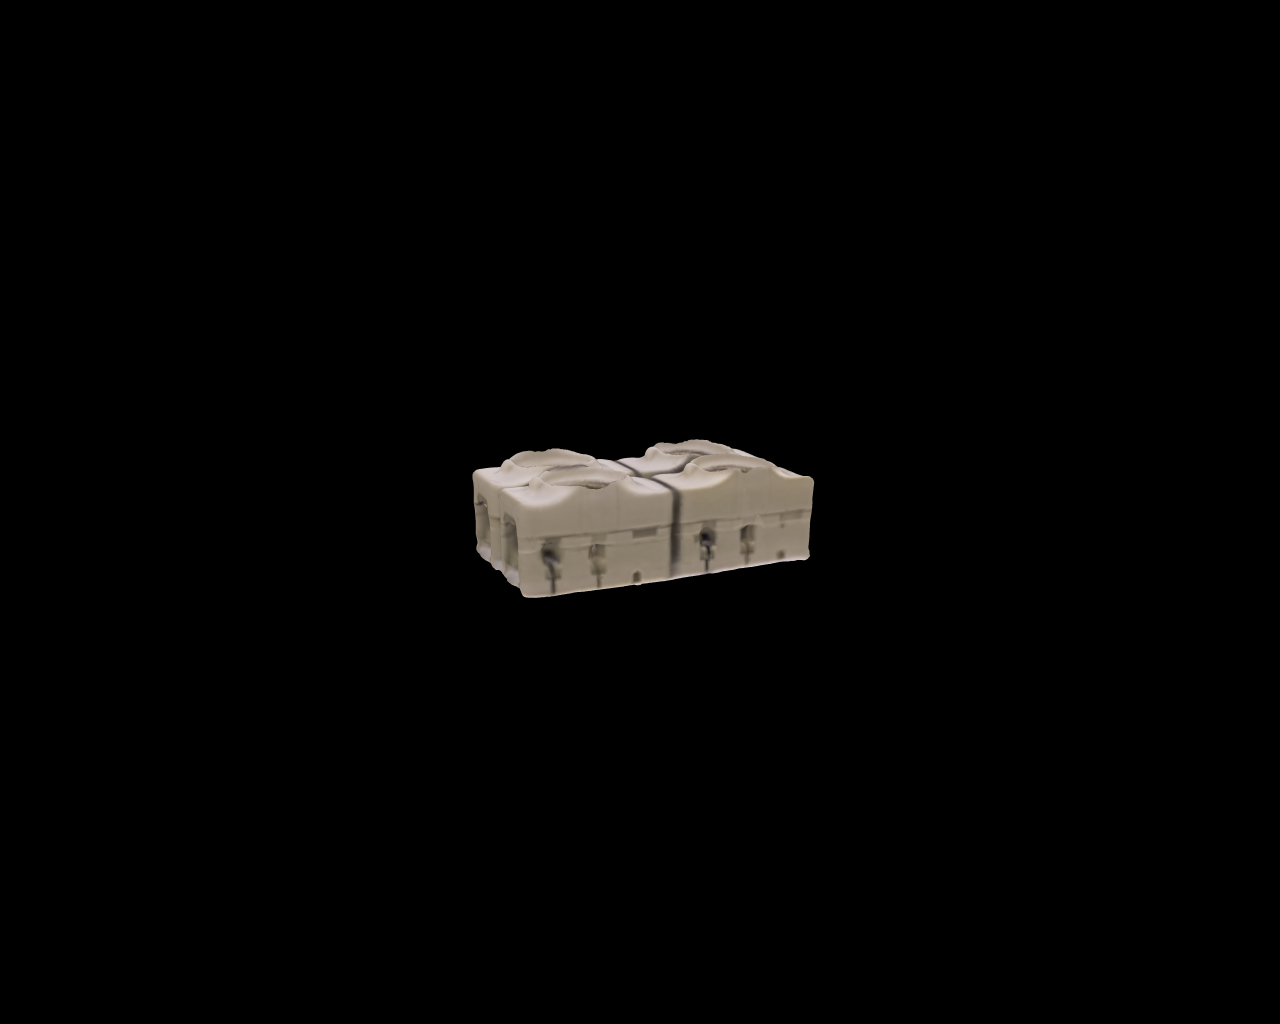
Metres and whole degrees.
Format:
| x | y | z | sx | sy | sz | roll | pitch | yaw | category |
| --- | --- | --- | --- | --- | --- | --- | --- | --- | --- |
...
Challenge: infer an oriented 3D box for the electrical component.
| x | y | z | sx | sy | sz | roll | pitch | yaw | category |
| --- | --- | --- | --- | --- | --- | --- | --- | --- | --- |
| 0.001 | -0.003 | 0.650 | 0.186 | 0.060 | 0.105 | -6 | 16 | -22 | electrical component |
